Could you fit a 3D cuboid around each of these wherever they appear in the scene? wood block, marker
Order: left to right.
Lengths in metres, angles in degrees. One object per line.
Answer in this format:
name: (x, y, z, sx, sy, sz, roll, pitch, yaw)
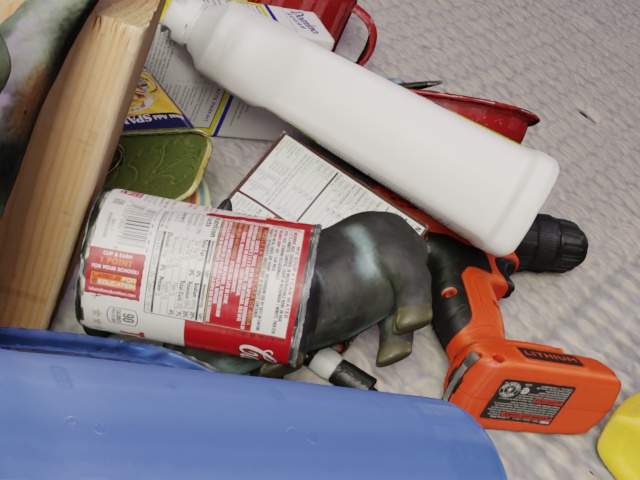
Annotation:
wood block: (-0.144, -0.048, 0.502, 0.090, 0.206, 0.090, 21, 36, -10)
marker: (-0.016, 0.056, 0.618, 0.121, 0.020, 0.020, 35, 36, 11)

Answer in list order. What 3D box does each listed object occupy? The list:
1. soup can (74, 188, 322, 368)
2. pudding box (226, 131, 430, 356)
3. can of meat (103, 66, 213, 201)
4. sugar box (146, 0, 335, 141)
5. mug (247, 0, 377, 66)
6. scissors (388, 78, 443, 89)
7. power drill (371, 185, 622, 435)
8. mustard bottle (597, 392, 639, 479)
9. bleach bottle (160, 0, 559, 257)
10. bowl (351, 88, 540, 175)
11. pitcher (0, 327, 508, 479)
soup can: (-0.055, 0.017, 0.493, 0.102, 0.068, 0.068, 10, 36, 0)
pudding box: (-0.004, 0.001, 0.644, 0.113, 0.039, 0.090, 35, 69, 10)
can of meat: (-0.129, -0.064, 0.627, 0.101, 0.057, 0.084, -8, 46, -40)
sugar box: (-0.087, -0.120, 0.732, 0.175, 0.093, 0.048, 1, 42, -34)
mug: (-0.008, -0.181, 0.871, 0.117, 0.082, 0.093, 30, 35, 3)
scissors: (0.034, -0.114, 0.788, 0.096, 0.016, 0.201, 9, 3, 1)
power drill: (0.123, 0.040, 0.701, 0.184, 0.057, 0.188, 7, 37, -21)
mustard bottle: (0.261, 0.115, 0.692, 0.096, 0.058, 0.191, 34, 33, 26)
bleach bottle: (0.016, -0.079, 0.651, 0.251, 0.068, 0.102, 30, 3, 0)
bowl: (0.073, -0.070, 0.768, 0.162, 0.055, 0.162, 8, 1, 0)
pitcher: (-0.047, 0.108, 0.445, 0.242, 0.145, 0.149, 8, 75, -32)
